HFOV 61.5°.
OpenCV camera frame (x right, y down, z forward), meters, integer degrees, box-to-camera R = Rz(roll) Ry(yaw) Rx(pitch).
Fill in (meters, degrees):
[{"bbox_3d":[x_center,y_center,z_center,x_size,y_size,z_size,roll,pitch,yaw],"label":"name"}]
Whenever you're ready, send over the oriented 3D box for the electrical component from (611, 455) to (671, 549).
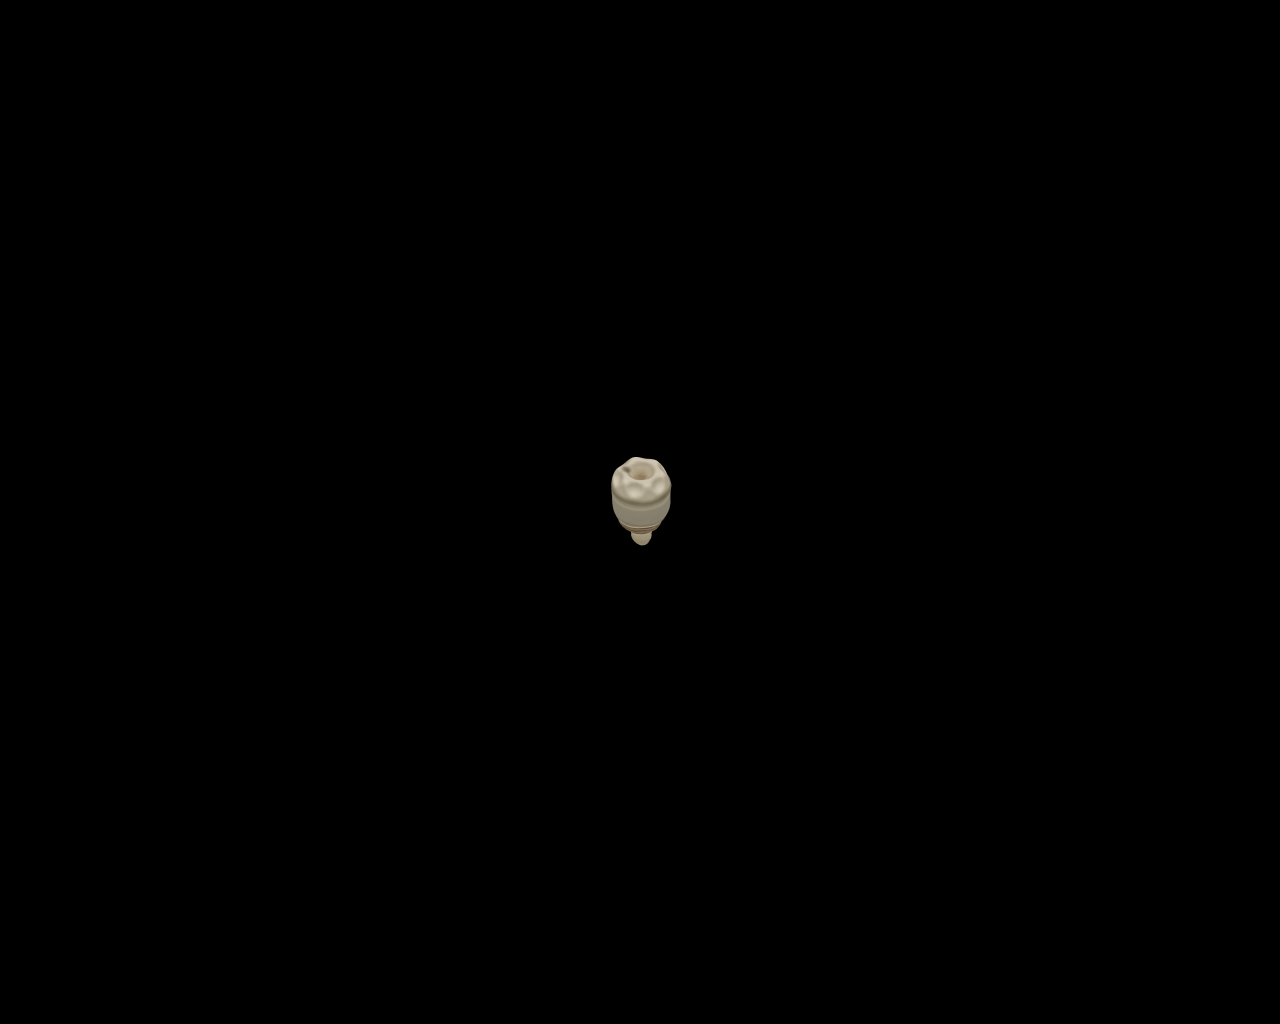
[{"bbox_3d":[0.001,-0.003,0.650,0.035,0.061,0.035,0,44,0],"label":"electrical component"}]
